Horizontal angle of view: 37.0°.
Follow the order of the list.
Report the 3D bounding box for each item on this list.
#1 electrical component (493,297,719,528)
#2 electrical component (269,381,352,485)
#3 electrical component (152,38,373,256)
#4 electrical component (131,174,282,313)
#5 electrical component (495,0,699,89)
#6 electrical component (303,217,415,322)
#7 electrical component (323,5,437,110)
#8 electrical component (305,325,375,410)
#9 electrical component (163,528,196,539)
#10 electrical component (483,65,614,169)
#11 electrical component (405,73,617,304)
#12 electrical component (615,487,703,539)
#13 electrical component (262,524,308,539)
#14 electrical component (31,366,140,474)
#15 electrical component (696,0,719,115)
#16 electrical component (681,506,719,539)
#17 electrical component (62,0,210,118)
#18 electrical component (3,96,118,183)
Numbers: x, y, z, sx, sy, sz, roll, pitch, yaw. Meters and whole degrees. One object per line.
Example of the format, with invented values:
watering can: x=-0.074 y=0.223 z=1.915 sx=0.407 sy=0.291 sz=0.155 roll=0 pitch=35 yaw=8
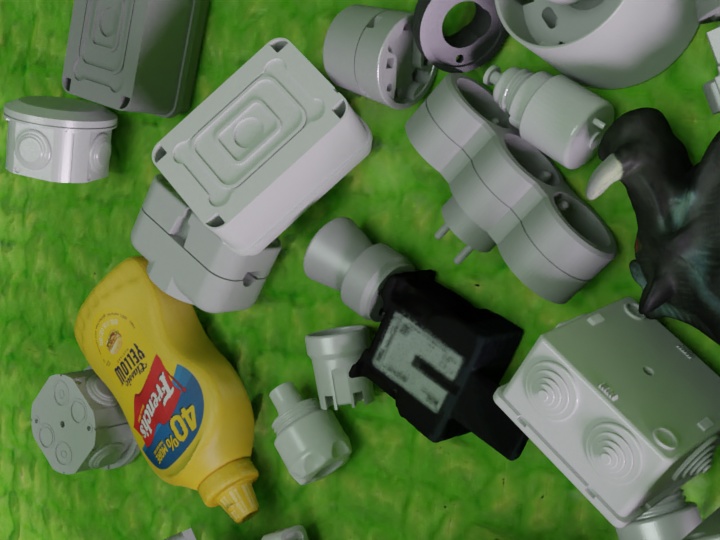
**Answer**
electrical component: x=0.130 y=0.065 z=0.527 sx=0.099 sy=0.100 sz=0.048 roll=46 pitch=131 yaw=25
electrical component: x=-0.036 y=0.101 z=0.684 sx=0.043 sy=0.043 sz=0.062 roll=-45 pitch=66 yaw=30
electrical component: x=-0.058 y=-0.073 z=0.656 sx=0.113 sy=0.057 sz=0.078 roll=-42 pitch=66 yaw=1
electrical component: x=-0.106 y=-0.015 z=0.723 sx=0.095 sy=0.054 sz=0.059 roll=39 pitch=115 yaw=28
electrical component: x=0.121 y=-0.149 z=0.556 sx=0.099 sy=0.064 sz=0.099 roll=-11 pitch=74 yaw=43
electrical component: x=0.000 y=0.000 z=0.651 sx=0.055 sy=0.045 sz=0.045 roll=36 pitch=113 yaw=29
electrical component: x=0.012 y=-0.126 z=0.630 sx=0.047 sy=0.055 sz=0.055 roll=24 pitch=107 yaw=37
electrical component: x=-0.011 y=0.060 z=0.667 sx=0.040 sy=0.040 sz=0.046 roll=-6 pitch=94 yaw=37
electrical component: x=-0.130 y=0.237 z=0.706 sx=0.089 sy=0.062 sz=0.150 roll=62 pitch=156 yaw=17
electrical component: x=0.099 y=-0.086 z=0.575 sx=0.078 sy=0.040 sz=0.040 roll=39 pitch=114 yaw=28
electrical component: x=0.070 y=-0.035 z=0.592 sx=0.073 sy=0.052 sz=0.138 roll=-48 pitch=66 yaw=28
electrical component: x=0.151 y=0.125 z=0.548 sx=0.043 sy=0.043 sz=0.062 roll=-23 pitch=78 yaw=35
electrical component: x=-0.055 y=0.210 z=0.696 sx=0.057 sy=0.058 sz=0.078 roll=-22 pitch=80 yaw=33
electrical component: x=-0.202 y=0.111 z=0.803 sx=0.080 sy=0.051 sz=0.080 roll=2 pitch=94 yaw=36
electrical component: x=0.188 y=-0.111 z=0.506 sx=0.066 sy=0.048 sz=0.055 roll=-21 pitch=88 yaw=36
electrical component: x=0.210 y=0.120 z=0.464 sx=0.109 sy=0.109 sz=0.056 roll=-25 pitch=81 yaw=35
electrical component: x=-0.154 y=-0.168 z=0.747 sx=0.078 sy=0.057 sz=0.113 roll=21 pitch=105 yaw=34
electrical component: x=-0.220 y=-0.097 z=0.787 sx=0.080 sy=0.080 sz=0.051 roll=20 pitch=109 yaw=34
